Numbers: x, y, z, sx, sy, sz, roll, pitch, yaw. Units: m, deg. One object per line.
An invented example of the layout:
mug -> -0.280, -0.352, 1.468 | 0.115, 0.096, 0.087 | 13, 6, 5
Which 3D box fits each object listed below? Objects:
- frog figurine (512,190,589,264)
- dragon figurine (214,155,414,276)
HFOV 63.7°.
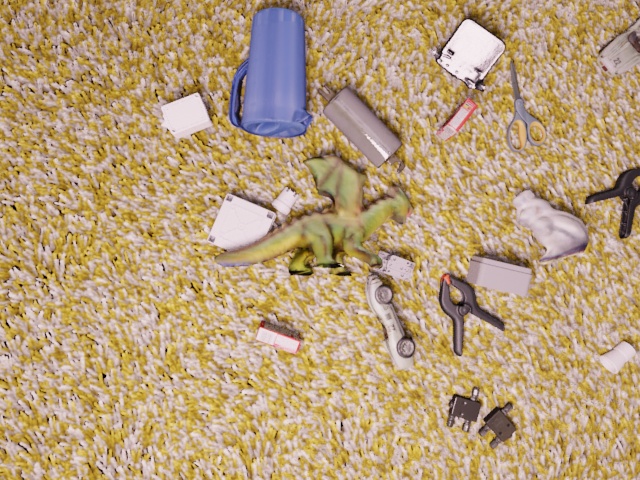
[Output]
frog figurine -> 0.481, -0.036, 1.075 | 0.138, 0.121, 0.161 | -9, 78, -37
dragon figurine -> 0.003, -0.052, 1.042 | 0.410, 0.121, 0.245 | 4, 77, -13
